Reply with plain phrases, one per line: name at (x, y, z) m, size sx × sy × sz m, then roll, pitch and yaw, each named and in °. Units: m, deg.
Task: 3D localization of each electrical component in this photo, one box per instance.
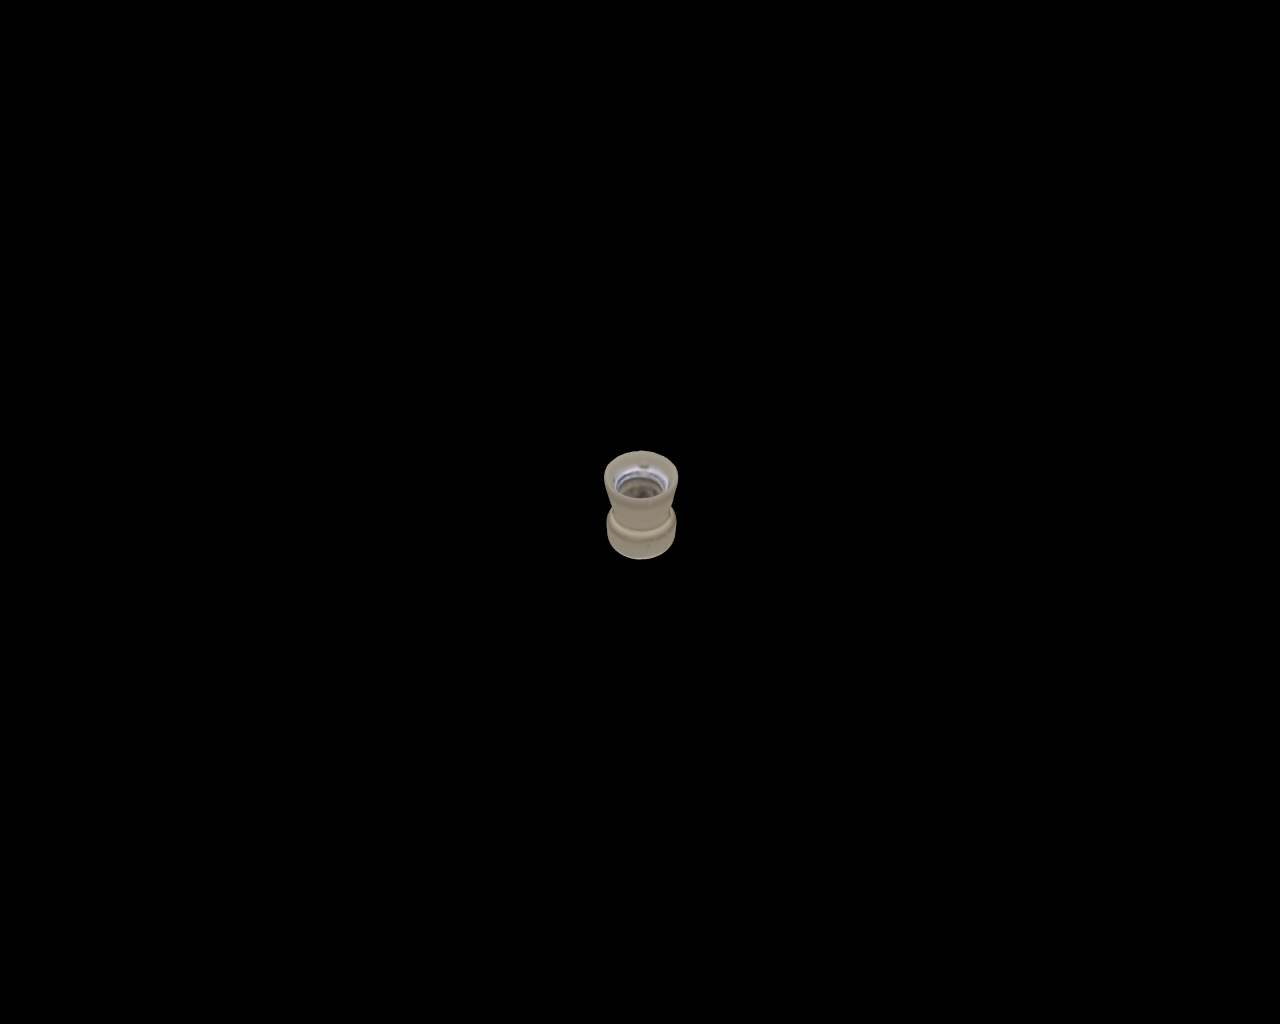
electrical component at (0.001, -0.003, 0.650) m, size 0.045 × 0.055 × 0.045 m, roll 0°, pitch 44°, yaw 0°
